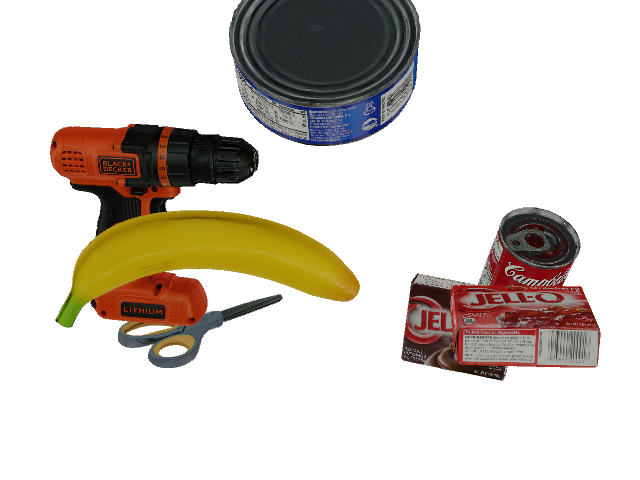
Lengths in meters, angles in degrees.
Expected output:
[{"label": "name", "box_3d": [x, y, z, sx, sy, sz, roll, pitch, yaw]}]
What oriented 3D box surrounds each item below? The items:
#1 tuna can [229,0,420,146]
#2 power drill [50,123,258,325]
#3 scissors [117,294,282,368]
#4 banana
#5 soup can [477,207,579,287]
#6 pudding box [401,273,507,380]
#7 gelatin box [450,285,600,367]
[{"label": "tuna can", "box_3d": [0.002, -0.086, 0.490, 0.086, 0.086, 0.034, 0, -31, 3]}, {"label": "power drill", "box_3d": [-0.144, -0.015, 0.966, 0.184, 0.188, 0.057, 5, 28, 9]}, {"label": "scissors", "box_3d": [-0.115, 0.096, 1.149, 0.201, 0.016, 0.096, -7, 31, -25]}, {"label": "banana", "box_3d": [-0.071, 0.012, 0.685, 0.197, 0.070, 0.037, -4, 31, -9]}, {"label": "soup can", "box_3d": [0.173, 0.031, 0.912, 0.068, 0.068, 0.102, 0, -43, -11]}, {"label": "pudding box", "box_3d": [0.146, 0.090, 1.123, 0.113, 0.090, 0.039, 10, 21, 12]}, {"label": "gelatin box", "box_3d": [0.129, 0.053, 0.687, 0.089, 0.030, 0.073, 1, 18, 5]}]
